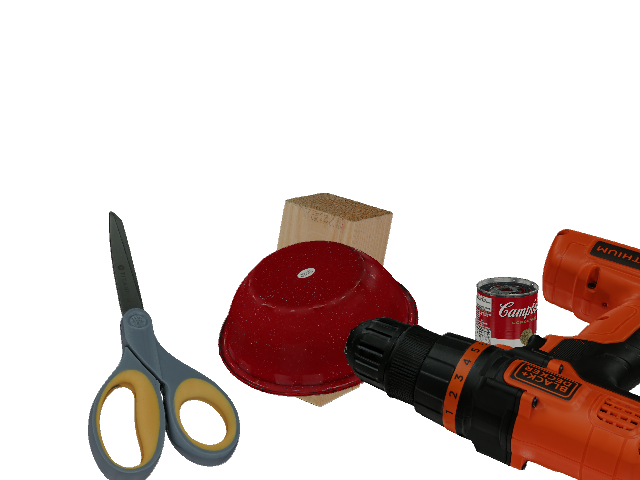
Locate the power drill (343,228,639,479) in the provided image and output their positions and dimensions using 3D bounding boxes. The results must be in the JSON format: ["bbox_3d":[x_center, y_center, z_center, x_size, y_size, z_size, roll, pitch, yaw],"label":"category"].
[{"bbox_3d":[0.131,0.059,0.626,0.185,0.057,0.187,22,37,28],"label":"power drill"}]

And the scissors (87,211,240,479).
[{"bbox_3d":[-0.095,0.062,0.656,0.096,0.201,0.016,12,-46,-13],"label":"scissors"}]

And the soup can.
[{"bbox_3d":[0.207,0.099,1.191,0.068,0.102,0.068,-1,14,0],"label":"soup can"}]

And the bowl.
[{"bbox_3d":[-0.006,0.048,0.836,0.162,0.055,0.162,-8,33,5],"label":"bowl"}]

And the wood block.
[{"bbox_3d":[0.003,0.061,1.163,0.090,0.206,0.090,18,17,27],"label":"wood block"}]
